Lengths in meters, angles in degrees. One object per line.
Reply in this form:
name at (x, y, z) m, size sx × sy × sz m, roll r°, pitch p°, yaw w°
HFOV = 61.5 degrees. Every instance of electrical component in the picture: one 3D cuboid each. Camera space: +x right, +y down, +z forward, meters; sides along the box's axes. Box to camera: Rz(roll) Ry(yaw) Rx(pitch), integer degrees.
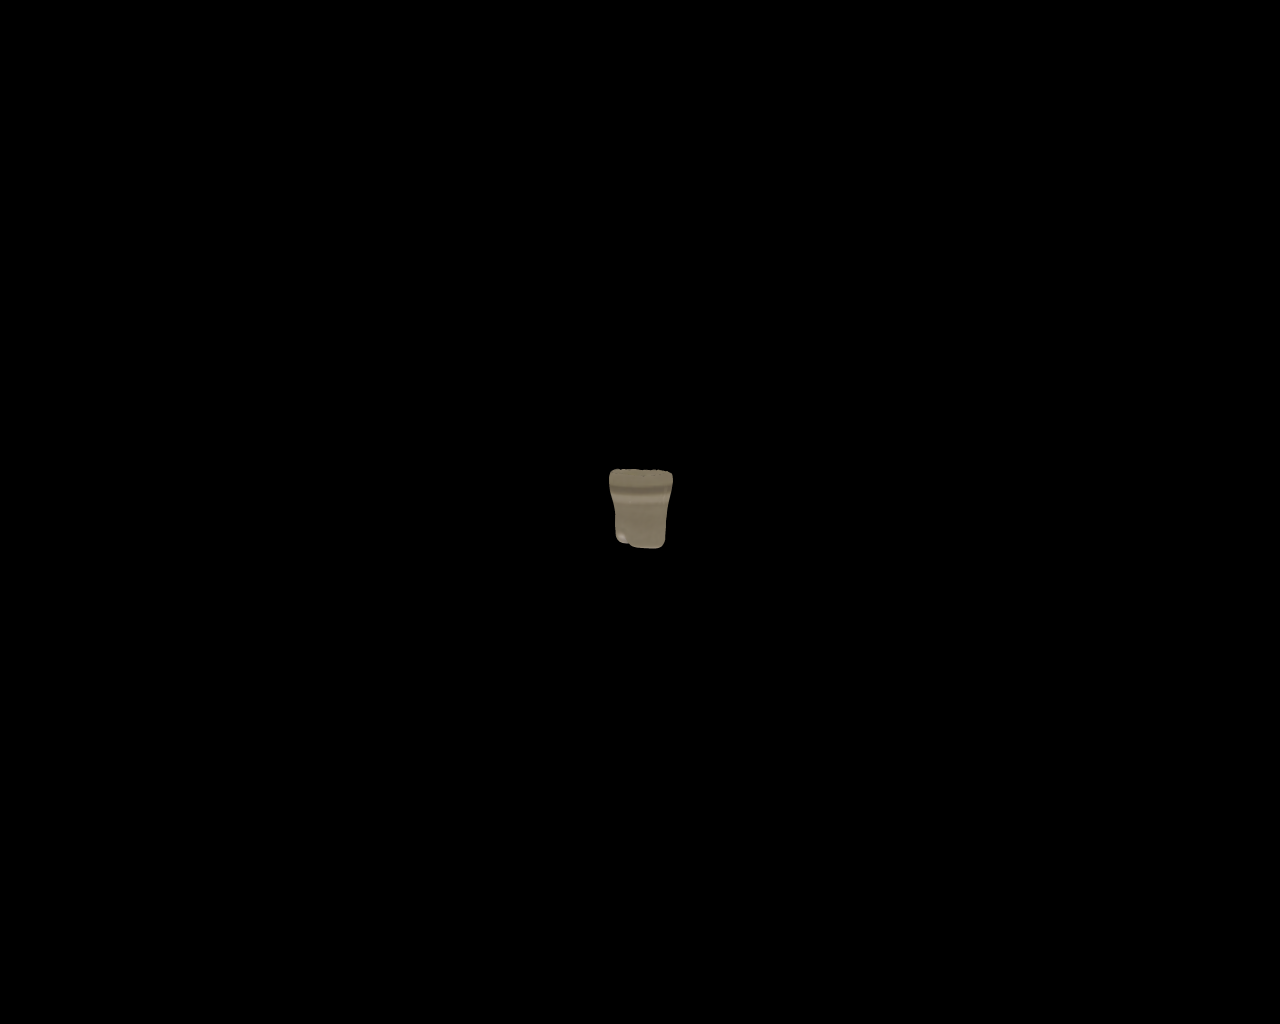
electrical component at (0.001, -0.003, 0.650) m, size 0.040 × 0.046 × 0.040 m, roll 0°, pitch 7°, yaw 0°
